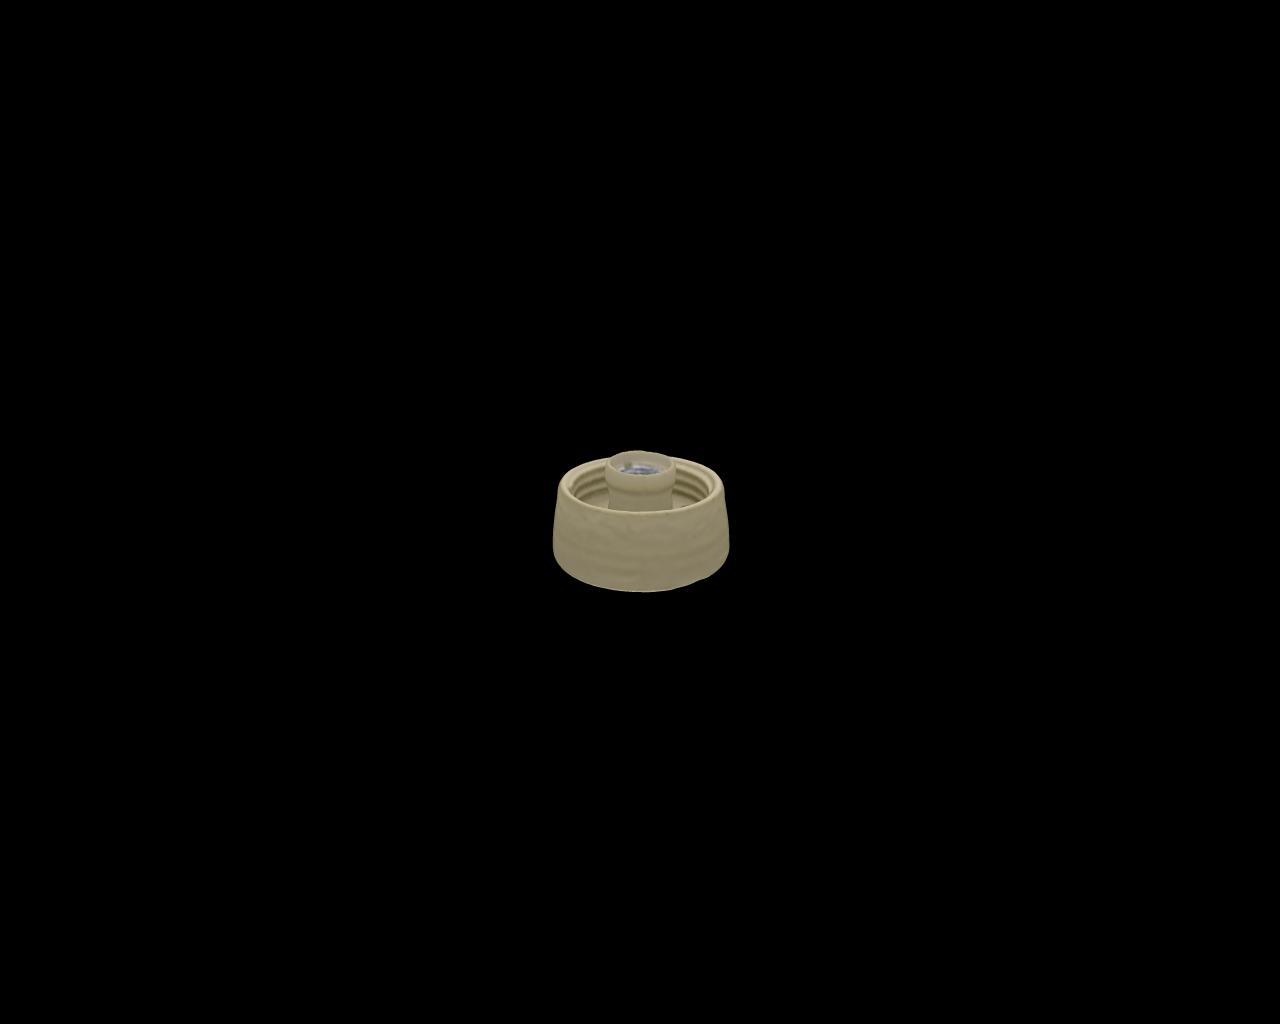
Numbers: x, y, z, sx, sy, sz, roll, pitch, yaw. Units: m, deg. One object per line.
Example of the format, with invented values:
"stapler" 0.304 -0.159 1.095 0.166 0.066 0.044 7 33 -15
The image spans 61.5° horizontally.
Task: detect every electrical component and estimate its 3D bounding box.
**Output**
"electrical component" 0.001 -0.003 0.650 0.108 0.060 0.108 0 24 0
